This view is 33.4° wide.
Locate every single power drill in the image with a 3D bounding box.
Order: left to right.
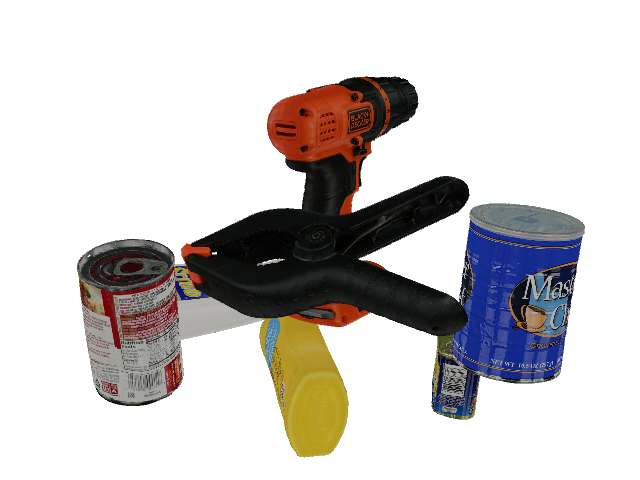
[{"bbox_3d":[0.024,-0.036,0.860,0.057,0.188,0.184,8,18,34],"label":"power drill"}]

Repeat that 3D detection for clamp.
[{"bbox_3d":[0.006,0.016,0.601,0.171,0.039,0.120,-11,33,7],"label":"clamp"}]

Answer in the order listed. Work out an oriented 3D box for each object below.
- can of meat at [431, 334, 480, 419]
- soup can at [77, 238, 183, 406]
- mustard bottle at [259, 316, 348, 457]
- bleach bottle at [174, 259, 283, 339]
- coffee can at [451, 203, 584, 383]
[{"bbox_3d":[0.164,0.156,1.285,0.057,0.084,0.102,7,20,4],"label":"can of meat"},{"bbox_3d":[-0.135,0.059,0.768,0.068,0.102,0.068,-1,28,0],"label":"soup can"},{"bbox_3d":[-0.023,0.116,1.035,0.058,0.096,0.192,-4,27,-12],"label":"mustard bottle"},{"bbox_3d":[-0.127,0.060,1.184,0.250,0.068,0.103,-10,36,-13],"label":"bleach bottle"},{"bbox_3d":[0.179,0.046,0.977,0.103,0.140,0.103,5,16,-2],"label":"coffee can"}]
